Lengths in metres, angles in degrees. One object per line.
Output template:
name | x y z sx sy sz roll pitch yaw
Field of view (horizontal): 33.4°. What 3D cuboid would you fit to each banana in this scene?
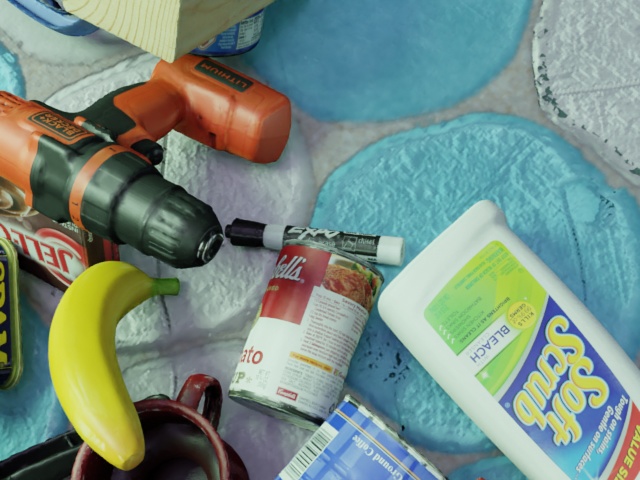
banana | -0.124 0.059 0.624 0.069 0.037 0.198 10 27 -5

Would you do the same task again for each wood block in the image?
wood block | -0.064 -0.208 0.700 0.091 0.090 0.205 29 42 18

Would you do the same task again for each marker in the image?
marker | -0.005 0.001 0.703 0.121 0.020 0.020 7 71 14

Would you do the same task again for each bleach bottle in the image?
bleach bottle | 0.151 0.096 0.615 0.102 0.068 0.251 -43 70 -5

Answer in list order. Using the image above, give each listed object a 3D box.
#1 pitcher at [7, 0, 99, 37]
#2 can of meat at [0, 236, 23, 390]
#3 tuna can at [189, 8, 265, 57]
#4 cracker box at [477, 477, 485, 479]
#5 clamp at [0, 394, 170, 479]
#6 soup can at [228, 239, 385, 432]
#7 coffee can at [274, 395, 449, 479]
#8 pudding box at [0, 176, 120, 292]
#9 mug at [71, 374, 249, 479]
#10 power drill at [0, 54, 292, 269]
pitcher | -0.202 -0.269 0.790 0.243 0.145 0.149 33 52 24
can of meat | -0.242 0.049 0.678 0.058 0.083 0.102 -5 86 37
tuna can | -0.081 -0.160 0.746 0.086 0.034 0.086 8 33 -5
cracker box | 0.111 0.249 0.511 0.213 0.072 0.164 43 82 -10
clamp | -0.199 0.147 0.654 0.164 0.036 0.210 26 95 -25
soup can | -0.008 0.059 0.656 0.068 0.068 0.102 16 74 16
coffee can | 0.007 0.172 0.592 0.103 0.102 0.140 39 81 21
pudding box | -0.186 -0.016 0.705 0.114 0.090 0.039 27 50 20
mug | -0.085 0.137 0.634 0.093 0.081 0.117 12 73 15
power drill | -0.097 -0.058 0.661 0.185 0.187 0.057 29 121 20
